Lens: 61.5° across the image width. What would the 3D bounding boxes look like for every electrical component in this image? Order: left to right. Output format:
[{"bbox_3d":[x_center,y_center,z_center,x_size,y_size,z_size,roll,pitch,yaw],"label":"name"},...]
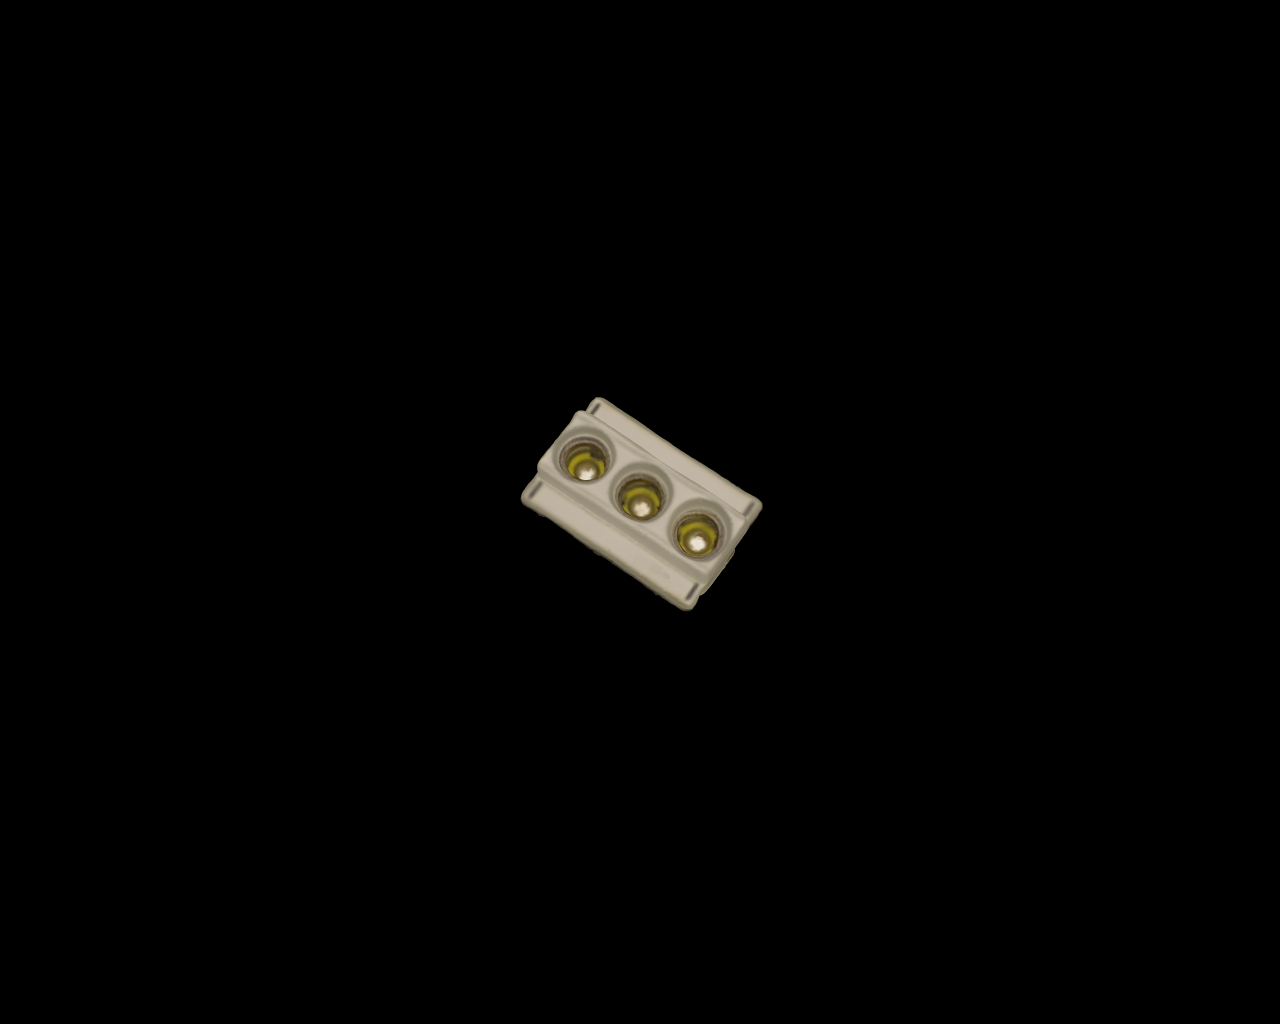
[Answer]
[{"bbox_3d":[0.001,-0.003,0.650,0.121,0.079,0.063,33,-16,11],"label":"electrical component"}]
